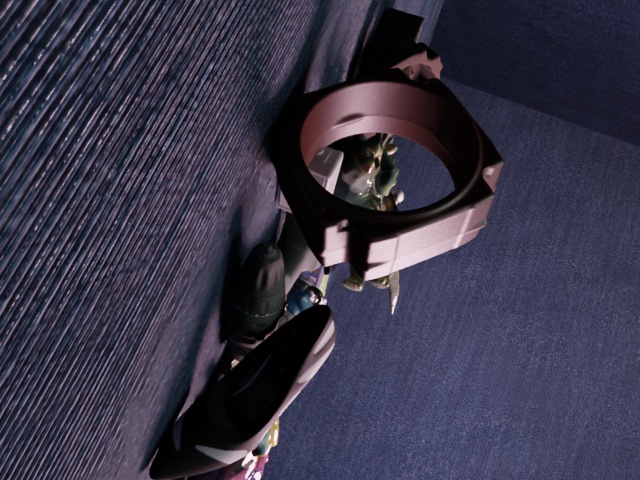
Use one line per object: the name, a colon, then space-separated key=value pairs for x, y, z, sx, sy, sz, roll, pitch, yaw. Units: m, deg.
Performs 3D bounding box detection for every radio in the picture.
radio: x=0.128 y=-0.316 z=1.042 sx=0.229 sy=0.073 sz=0.131 roll=94 pitch=18 yaw=-68

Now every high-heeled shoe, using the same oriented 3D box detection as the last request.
high-heeled shoe: x=-0.077 y=0.166 z=0.599 sx=0.249 sy=0.086 sz=0.145 roll=-34 pitch=159 yaw=-39

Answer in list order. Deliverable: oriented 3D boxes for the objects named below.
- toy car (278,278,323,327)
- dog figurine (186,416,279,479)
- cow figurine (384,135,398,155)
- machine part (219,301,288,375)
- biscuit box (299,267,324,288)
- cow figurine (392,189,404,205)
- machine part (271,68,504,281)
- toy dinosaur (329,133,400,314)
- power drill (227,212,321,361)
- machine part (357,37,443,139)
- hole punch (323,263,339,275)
toy car: x=-0.054 y=0.128 z=0.882 sx=0.103 sy=0.109 sz=0.161 roll=-45 pitch=155 yaw=-28
dog figurine: x=-0.152 y=0.355 z=0.778 sx=0.219 sy=0.109 sz=0.191 roll=-57 pitch=168 yaw=-52
cow figurine: x=0.069 y=-0.136 z=0.974 sx=0.195 sy=0.086 sz=0.127 roll=-19 pitch=129 yaw=-56
machine part: x=-0.098 y=0.140 z=0.782 sx=0.139 sy=0.039 sz=0.084 roll=-55 pitch=161 yaw=-20
biscuit box: x=-0.017 y=0.045 z=1.105 sx=0.063 sy=0.059 sz=0.202 roll=-61 pitch=171 yaw=-45
cow figurine: x=0.133 y=-0.038 z=1.233 sx=0.098 sy=0.068 sz=0.167 roll=-40 pitch=149 yaw=-67
machine part: x=0.064 y=-0.076 z=0.554 sx=0.087 sy=0.201 sz=0.201 roll=92 pitch=-25 yaw=-59
toy dinosaur: x=0.079 y=-0.033 z=0.872 sx=0.192 sy=0.131 sz=0.404 roll=-64 pitch=151 yaw=-17
power drill: x=-0.049 y=0.042 z=0.689 sx=0.207 sy=0.086 sz=0.231 roll=-67 pitch=177 yaw=-49
machine part: x=0.124 y=-0.252 z=0.904 sx=0.179 sy=0.056 sz=0.179 roll=-26 pitch=151 yaw=-16
hole punch: x=-0.002 y=-0.003 z=0.947 sx=0.142 sy=0.092 sz=0.115 roll=-33 pitch=141 yaw=-74
